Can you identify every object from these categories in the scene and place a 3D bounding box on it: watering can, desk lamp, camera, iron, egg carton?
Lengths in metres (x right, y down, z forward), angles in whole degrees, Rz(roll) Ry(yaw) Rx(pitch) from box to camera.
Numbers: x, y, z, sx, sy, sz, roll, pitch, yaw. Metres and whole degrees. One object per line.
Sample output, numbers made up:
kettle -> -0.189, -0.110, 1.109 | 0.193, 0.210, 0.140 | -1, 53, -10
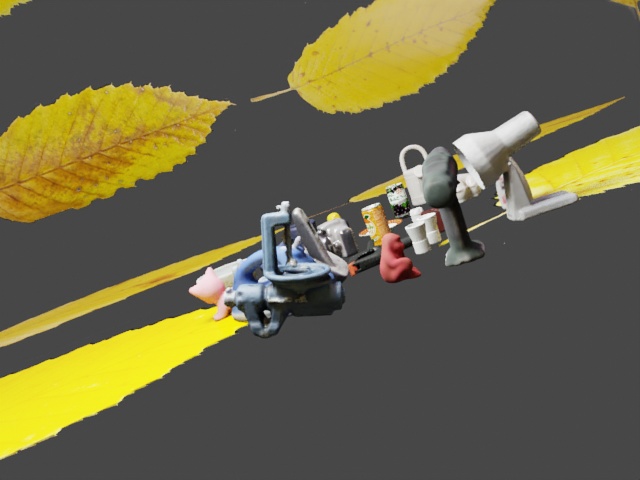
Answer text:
watering can -> 0.328, -0.219, 1.883 | 0.101, 0.194, 0.172 | -22, 9, -13
desk lamp -> 0.407, -0.150, 1.215 | 0.203, 0.213, 0.118 | -19, 9, 7
camera -> 0.014, 0.005, 1.510 | 0.137, 0.101, 0.143 | -22, 9, -14
iron -> -0.108, 0.082, 1.175 | 0.257, 0.141, 0.119 | -14, 10, 32
egg carton -> 0.409, -0.153, 1.705 | 0.107, 0.069, 0.150 | -23, 9, -17

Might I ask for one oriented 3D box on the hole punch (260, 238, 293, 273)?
hole punch -> -0.112, 0.050, 1.551 | 0.101, 0.091, 0.109 | -18, 9, 14

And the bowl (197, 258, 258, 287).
bowl -> -0.233, 0.110, 1.507 | 0.167, 0.075, 0.167 | -19, 9, 3

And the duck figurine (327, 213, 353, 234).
duck figurine -> 0.053, -0.042, 1.764 | 0.078, 0.086, 0.104 | -23, 9, -17

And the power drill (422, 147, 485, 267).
power drill -> 0.243, -0.066, 1.076 | 0.075, 0.208, 0.230 | -17, 9, 18

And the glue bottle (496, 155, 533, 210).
glue bottle -> 0.436, -0.158, 1.330 | 0.037, 0.173, 0.078 | -26, 11, -32

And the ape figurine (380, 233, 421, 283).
ape figurine -> 0.144, 0.031, 1.086 | 0.076, 0.092, 0.078 | -16, 9, 21

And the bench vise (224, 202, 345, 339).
bench vise -> -0.080, 0.055, 1.017 | 0.207, 0.220, 0.121 | -22, 9, -12

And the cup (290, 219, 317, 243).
cup -> -0.051, -0.005, 1.739 | 0.092, 0.095, 0.117 | -24, 10, -25

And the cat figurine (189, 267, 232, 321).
cat figurine -> -0.224, 0.116, 1.302 | 0.127, 0.118, 0.067 | -18, 9, 15

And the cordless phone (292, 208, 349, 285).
cordless phone -> -0.007, 0.010, 1.248 | 0.094, 0.185, 0.147 | -19, 9, 5
